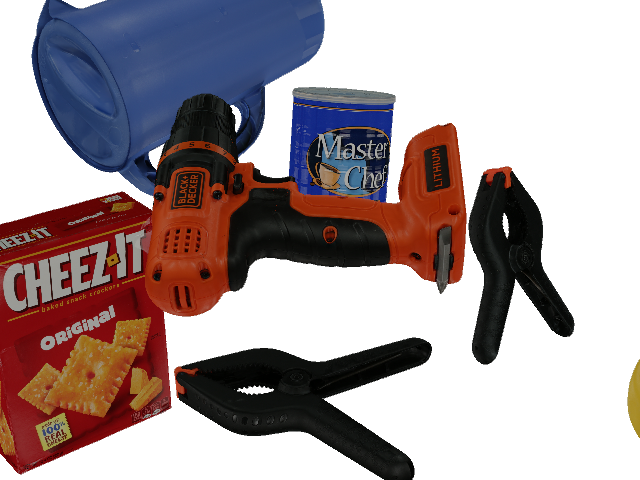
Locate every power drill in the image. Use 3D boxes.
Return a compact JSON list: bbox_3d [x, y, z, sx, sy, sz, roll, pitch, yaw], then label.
[{"bbox_3d":[-0.009,-0.031,0.651,0.187,0.057,0.184,-3,44,3],"label":"power drill"}]

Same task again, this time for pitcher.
[{"bbox_3d":[-0.109,-0.155,0.921,0.242,0.149,0.145,-31,48,-34],"label":"pitcher"}]

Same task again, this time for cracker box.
[{"bbox_3d":[-0.224,0.082,0.967,0.163,0.214,0.072,-19,30,-34],"label":"cracker box"}]

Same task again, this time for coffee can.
[{"bbox_3d":[0.019,-0.080,1.075,0.103,0.140,0.103,4,12,-1],"label":"coffee can"}]

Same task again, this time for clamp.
[{"bbox_3d":[-0.011,0.119,0.858,0.210,0.036,0.164,8,30,15],"label":"clamp"},{"bbox_3d":[0.163,0.024,0.943,0.120,0.171,0.039,-24,8,-41],"label":"clamp"}]

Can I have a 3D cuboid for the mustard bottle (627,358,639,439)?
[{"bbox_3d":[0.220,0.098,0.575,0.096,0.058,0.191,-6,35,-2],"label":"mustard bottle"}]
